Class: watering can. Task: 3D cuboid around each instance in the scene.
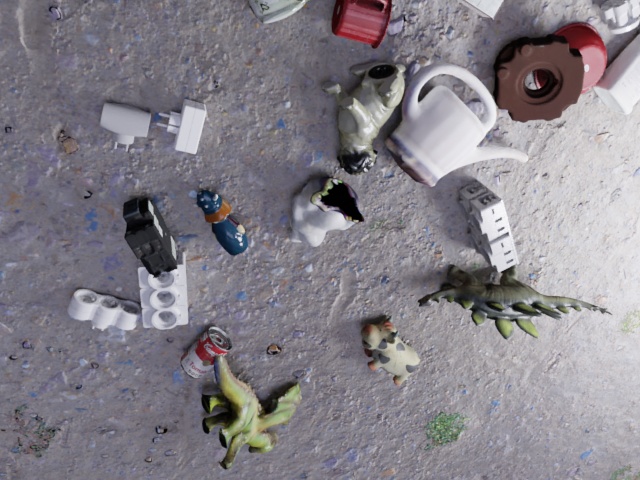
[{"bbox_3d":[0.273,-0.197,1.043,0.343,0.106,0.222,36,105,-32],"label":"watering can"}]

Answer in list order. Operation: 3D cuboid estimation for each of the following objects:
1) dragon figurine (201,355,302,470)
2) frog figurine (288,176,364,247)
[{"bbox_3d":[-0.155,0.406,1.266,0.244,0.124,0.401,-13,128,-34],"label":"dragon figurine"},{"bbox_3d":[0.003,-0.054,1.064,0.137,0.125,0.157,6,154,-28],"label":"frog figurine"}]
